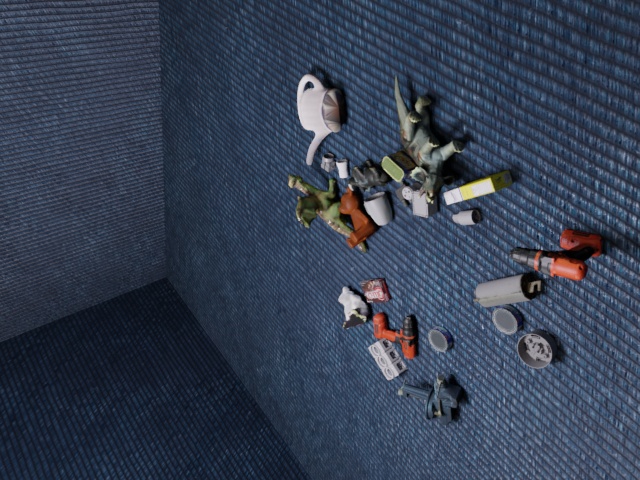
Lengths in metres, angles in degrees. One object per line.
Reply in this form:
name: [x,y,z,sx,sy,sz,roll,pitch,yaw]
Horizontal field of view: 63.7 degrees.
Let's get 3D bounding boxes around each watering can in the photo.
watering can: [0.000,-0.441,1.917,0.226,0.105,0.342,17,120,48]

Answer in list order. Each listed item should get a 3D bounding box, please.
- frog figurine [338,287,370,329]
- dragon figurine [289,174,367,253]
frog figurine: [0.140,0.274,2.141,0.163,0.123,0.134,-95,3,-49]
dragon figurine: [0.006,-0.100,1.980,0.415,0.245,0.120,59,140,17]
